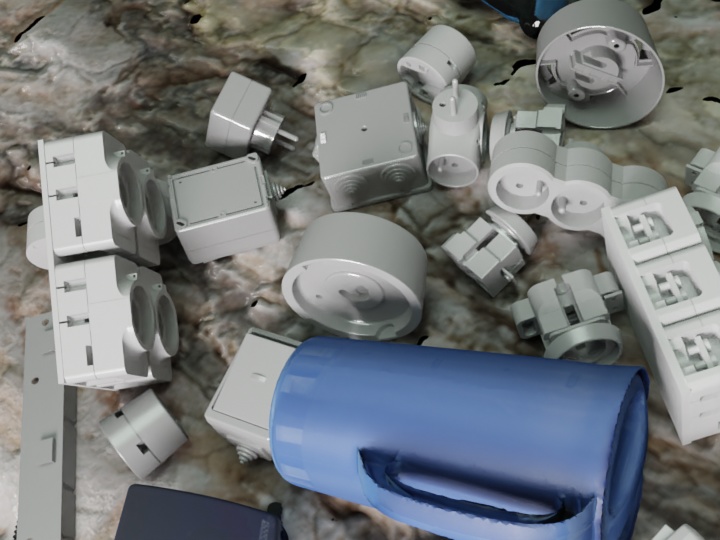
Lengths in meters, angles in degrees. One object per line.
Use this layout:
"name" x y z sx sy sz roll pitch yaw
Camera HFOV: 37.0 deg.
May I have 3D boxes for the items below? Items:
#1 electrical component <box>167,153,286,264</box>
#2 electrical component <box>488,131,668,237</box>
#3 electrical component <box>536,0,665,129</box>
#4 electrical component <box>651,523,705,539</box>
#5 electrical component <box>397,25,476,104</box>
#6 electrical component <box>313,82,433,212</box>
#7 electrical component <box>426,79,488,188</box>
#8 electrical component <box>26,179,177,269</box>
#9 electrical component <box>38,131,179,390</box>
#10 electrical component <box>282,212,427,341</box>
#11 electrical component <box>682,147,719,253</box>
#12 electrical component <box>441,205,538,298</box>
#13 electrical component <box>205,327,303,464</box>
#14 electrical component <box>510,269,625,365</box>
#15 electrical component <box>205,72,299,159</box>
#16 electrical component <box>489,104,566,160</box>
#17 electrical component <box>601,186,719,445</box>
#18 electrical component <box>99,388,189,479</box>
"electrical component" -0.108 -0.051 0.914 0.096 0.061 0.061 -15 56 -1
"electrical component" 0.168 -0.073 0.819 0.138 0.052 0.073 17 49 -4
"electrical component" 0.191 -0.167 0.867 0.099 0.099 0.064 -8 52 13
"electrical component" 0.183 0.209 0.660 0.096 0.061 0.061 -38 56 -7
"electrical component" 0.068 -0.180 0.938 0.055 0.055 0.047 27 67 29
"electrical component" 0.009 -0.106 0.914 0.100 0.048 0.099 -13 57 10
"electrical component" 0.079 -0.122 0.880 0.044 0.079 0.077 4 57 11
"electrical component" -0.224 -0.026 0.936 0.138 0.052 0.073 -14 57 9
"electrical component" -0.194 -0.004 0.846 0.060 0.105 0.186 -9 80 8
"electrical component" 0.000 0.000 0.821 0.108 0.108 0.060 2 55 19
"electrical component" 0.272 -0.049 0.793 0.078 0.058 0.057 29 69 30
"electrical component" 0.104 -0.018 0.834 0.055 0.048 0.066 -45 57 -3
"electrical component" -0.071 0.099 0.807 0.062 0.061 0.096 15 66 25
"electrical component" 0.155 0.041 0.775 0.078 0.058 0.057 -19 53 6
"electrical component" -0.091 -0.127 0.954 0.077 0.065 0.047 24 66 -3
"electrical component" 0.136 -0.105 0.875 0.055 0.048 0.066 4 71 16
"electrical component" 0.224 0.029 0.740 0.062 0.089 0.150 -19 56 6
"electrical component" -0.165 0.124 0.826 0.047 0.055 0.055 -37 56 -11
